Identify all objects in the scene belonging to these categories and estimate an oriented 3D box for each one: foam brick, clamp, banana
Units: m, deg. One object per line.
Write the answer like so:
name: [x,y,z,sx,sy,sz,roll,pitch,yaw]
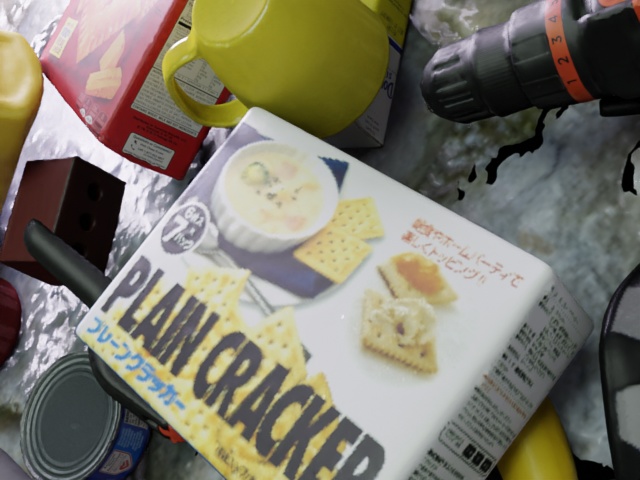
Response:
foam brick: [-0.177,-0.012,0.736,0.051,0.052,0.078,0,71,34]
clamp: [-0.118,0.042,0.654,0.120,0.039,0.171,-11,60,-2]
banana: [0.068,0.070,0.540,0.198,0.037,0.070,38,106,40]

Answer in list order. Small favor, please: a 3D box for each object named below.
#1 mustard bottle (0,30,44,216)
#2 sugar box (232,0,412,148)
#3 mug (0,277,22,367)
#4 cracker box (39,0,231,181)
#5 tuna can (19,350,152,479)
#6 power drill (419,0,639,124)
mustard bottle: [-0.249,-0.052,0.769,0.192,0.058,0.096,-59,37,38]
sugar box: [0.008,-0.145,0.666,0.093,0.048,0.176,1,70,35]
mug: [-0.267,0.065,0.748,0.093,0.081,0.117,-16,62,29]
cracker box: [-0.094,-0.169,0.695,0.214,0.072,0.164,-60,37,11]
tuna can: [-0.147,0.115,0.672,0.086,0.033,0.086,-14,63,30]
power drill: [0.144,-0.139,0.521,0.185,0.057,0.187,-13,43,31]
